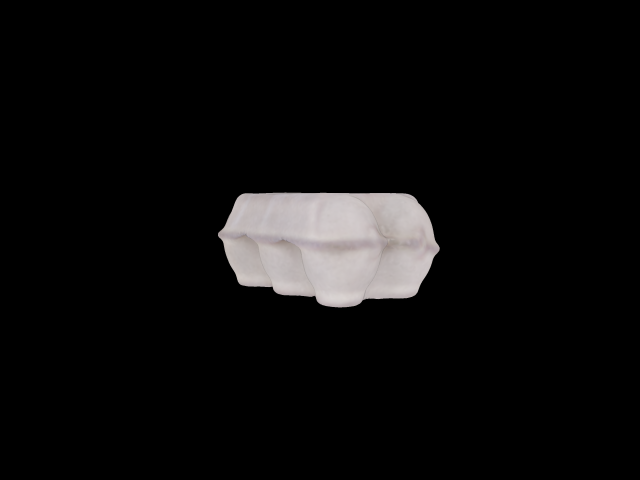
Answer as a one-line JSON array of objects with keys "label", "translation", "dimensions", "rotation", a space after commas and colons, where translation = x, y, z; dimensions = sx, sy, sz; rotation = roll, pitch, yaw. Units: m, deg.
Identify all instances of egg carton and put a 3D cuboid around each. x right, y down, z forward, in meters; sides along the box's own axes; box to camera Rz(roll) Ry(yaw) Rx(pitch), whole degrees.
[{"label": "egg carton", "translation": [0.004, 0.001, 0.400], "dimensions": [0.107, 0.069, 0.149], "rotation": [-4, 6, -39]}]
